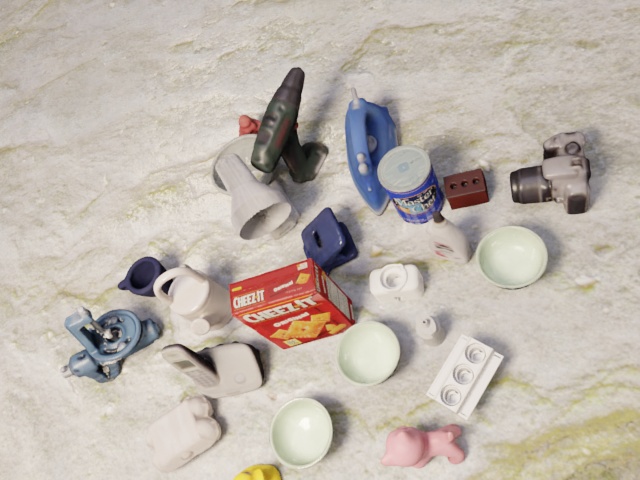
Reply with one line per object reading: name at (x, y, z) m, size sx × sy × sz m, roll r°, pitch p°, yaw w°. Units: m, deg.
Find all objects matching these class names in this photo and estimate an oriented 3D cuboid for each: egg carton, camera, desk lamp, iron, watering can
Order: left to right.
egg carton at (-0.268, 0.382, 1.122) m, size 0.150 × 0.070 × 0.107 m, roll -36°, pitch 56°, yaw 3°
watering can at (-0.259, 0.117, 1.179) m, size 0.172 × 0.195 × 0.101 m, roll 35°, pitch 82°, yaw 33°
desk lamp at (-0.132, -0.079, 1.212) m, size 0.118 × 0.214 × 0.202 m, roll -36°, pitch 56°, yaw 3°
iron at (0.098, -0.193, 1.212) m, size 0.118 × 0.142 × 0.258 m, roll -13°, pitch 60°, yaw 18°
camera at (0.422, -0.125, 1.059) m, size 0.136 × 0.101 × 0.143 m, roll -6°, pitch 63°, yaw 21°

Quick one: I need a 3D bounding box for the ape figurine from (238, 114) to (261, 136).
ape figurine at (-0.171, -0.270, 1.401) m, size 0.077 × 0.092 × 0.076 m, roll -22°, pitch 58°, yaw 13°

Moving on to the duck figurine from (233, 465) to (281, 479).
duck figurine at (-0.130, 0.441, 1.021) m, size 0.104 × 0.086 × 0.077 m, roll -32°, pitch 56°, yaw 6°

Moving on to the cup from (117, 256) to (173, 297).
cup at (-0.389, 0.101, 1.305) m, size 0.117 × 0.095 × 0.091 m, roll -23°, pitch 58°, yaw 12°

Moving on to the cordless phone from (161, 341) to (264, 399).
cordless phone at (-0.203, 0.236, 1.098) m, size 0.147 × 0.186 × 0.094 m, roll -18°, pitch 59°, yaw 15°

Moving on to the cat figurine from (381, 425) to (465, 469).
cat figurine at (0.162, 0.332, 0.929) m, size 0.127 × 0.118 × 0.067 m, roll -17°, pitch 59°, yaw 15°

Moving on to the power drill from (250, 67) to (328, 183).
power drill at (-0.061, -0.230, 1.261) m, size 0.075 × 0.209 × 0.230 m, roll 17°, pitch 73°, yaw 30°

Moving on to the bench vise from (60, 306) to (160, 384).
bench vise at (-0.469, 0.223, 1.202) m, size 0.121 × 0.220 × 0.207 m, roll 34°, pitch 82°, yaw 33°

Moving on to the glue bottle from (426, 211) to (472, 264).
glue bottle at (0.227, -0.011, 1.043) m, size 0.077 × 0.174 × 0.037 m, roll 12°, pitch 70°, yaw 29°

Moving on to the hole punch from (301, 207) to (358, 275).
hole punch at (0.011, 0.004, 1.180) m, size 0.101 × 0.091 × 0.108 m, roll -29°, pitch 57°, yaw 8°

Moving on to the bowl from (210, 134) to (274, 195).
bowl at (-0.170, -0.164, 1.356) m, size 0.167 × 0.075 × 0.167 m, roll -10°, pitch 61°, yaw 19°
